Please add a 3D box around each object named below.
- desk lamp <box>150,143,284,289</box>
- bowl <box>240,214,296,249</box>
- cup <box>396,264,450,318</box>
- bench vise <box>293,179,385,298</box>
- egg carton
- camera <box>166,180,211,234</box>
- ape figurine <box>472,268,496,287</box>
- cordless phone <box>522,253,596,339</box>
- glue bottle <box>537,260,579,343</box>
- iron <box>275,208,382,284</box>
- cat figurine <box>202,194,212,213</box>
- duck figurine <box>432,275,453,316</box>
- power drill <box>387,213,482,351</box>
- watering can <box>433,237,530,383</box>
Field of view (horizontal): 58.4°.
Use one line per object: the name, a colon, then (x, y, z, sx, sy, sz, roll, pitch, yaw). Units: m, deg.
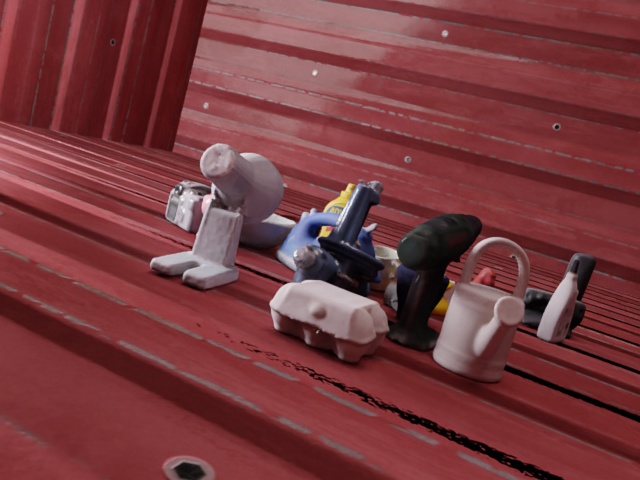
desk lamp: (-0.152, -0.044, 0.920, 0.117, 0.213, 0.204, 18, 8, 14)
bowl: (-0.140, -0.023, 1.283, 0.167, 0.075, 0.167, 15, 8, -2)
cup: (0.167, 0.095, 1.005, 0.092, 0.095, 0.117, 15, 8, -7)
bench vise: (0.045, 0.008, 0.918, 0.121, 0.220, 0.208, 18, 9, 15)
egg carton: (0.012, 0.102, 0.754, 0.150, 0.069, 0.107, 19, 9, 24)
camera: (-0.261, -0.074, 1.305, 0.137, 0.101, 0.142, 9, 11, -40)
ape figurine: (0.375, 0.109, 1.314, 0.078, 0.092, 0.075, 7, 12, -46)
cordless phone: (0.515, 0.107, 1.259, 0.147, 0.185, 0.094, 16, 8, 1)
glue bottle: (0.494, 0.122, 1.161, 0.078, 0.173, 0.037, 7, 12, -45)
iron: (0.011, 0.004, 1.154, 0.257, 0.141, 0.119, 23, 11, 41)
cat figurine: (-0.211, -0.050, 1.185, 0.067, 0.118, 0.127, 12, 9, -24)
duck figurine: (0.212, 0.094, 1.127, 0.104, 0.086, 0.077, 16, 8, 0)
power drill: (0.175, 0.056, 0.880, 0.075, 0.208, 0.230, 20, 10, 30)
watering can: (0.237, 0.093, 0.801, 0.101, 0.194, 0.172, 12, 9, -23)
